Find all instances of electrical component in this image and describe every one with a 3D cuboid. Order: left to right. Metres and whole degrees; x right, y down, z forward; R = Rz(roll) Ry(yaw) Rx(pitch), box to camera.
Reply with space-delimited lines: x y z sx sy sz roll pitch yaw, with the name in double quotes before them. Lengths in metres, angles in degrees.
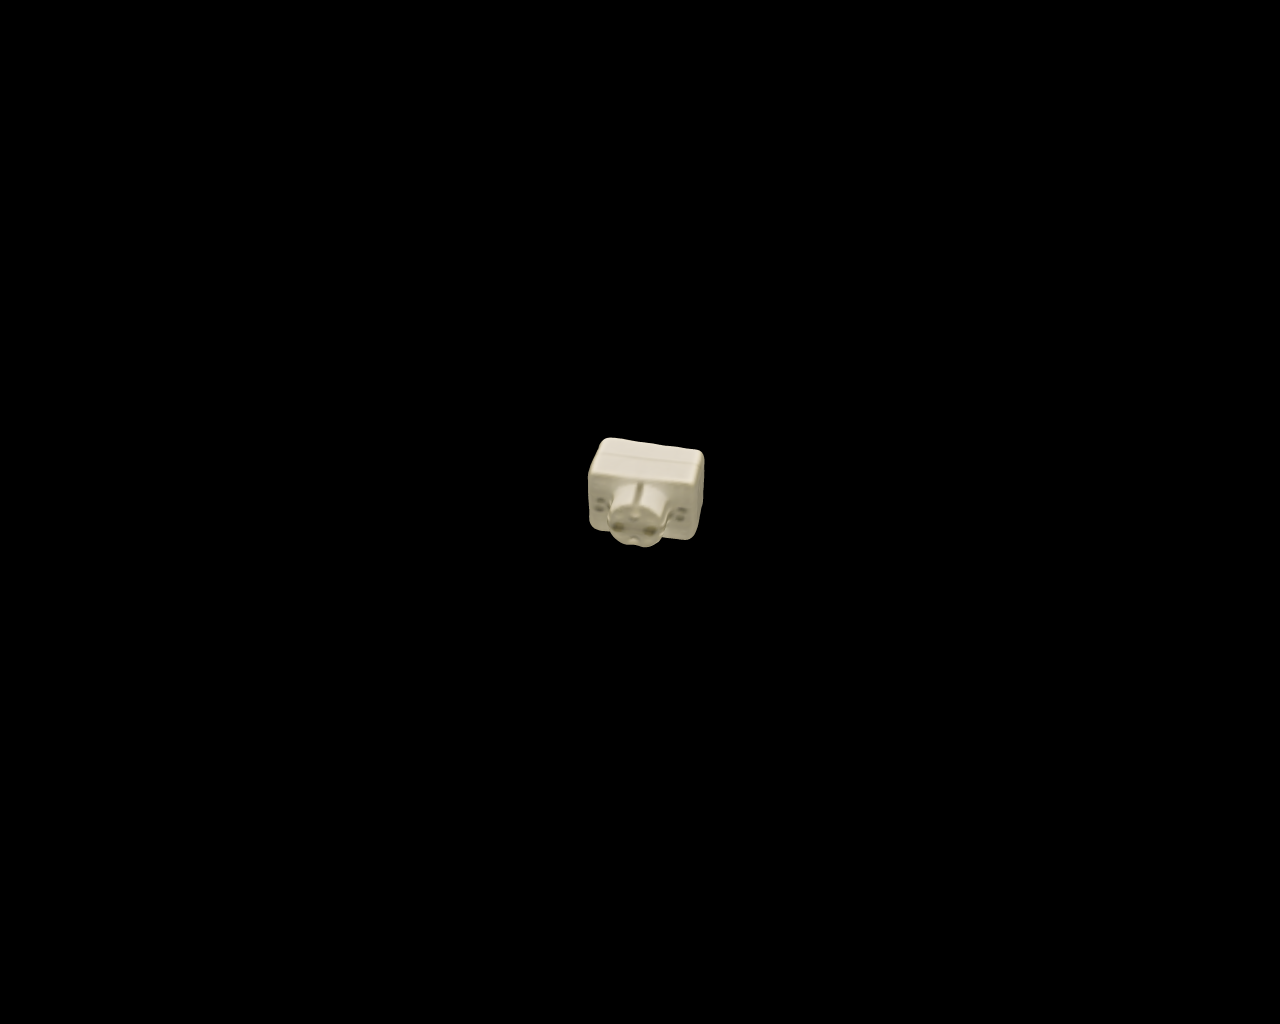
"electrical component" 0.001 -0.003 0.650 0.066 0.047 0.077 7 40 9
